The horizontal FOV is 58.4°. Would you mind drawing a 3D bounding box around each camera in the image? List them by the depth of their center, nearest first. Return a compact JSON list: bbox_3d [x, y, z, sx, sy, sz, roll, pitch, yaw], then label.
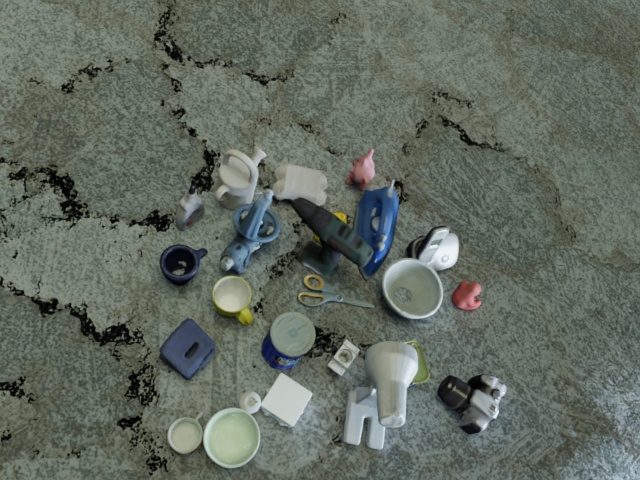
[{"bbox_3d":[0.369,0.379,1.403,0.137,0.100,0.143,36,61,3],"label":"camera"}]

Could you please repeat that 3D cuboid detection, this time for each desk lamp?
[{"bbox_3d":[0.140,0.351,1.288,0.118,0.213,0.203,13,62,-9],"label":"desk lamp"}]

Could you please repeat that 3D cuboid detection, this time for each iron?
[{"bbox_3d":[0.160,-0.032,1.519,0.119,0.141,0.258,14,62,-9],"label":"iron"}]

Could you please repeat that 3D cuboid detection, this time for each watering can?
[{"bbox_3d":[-0.205,-0.170,1.454,0.101,0.194,0.173,18,62,-6],"label":"watering can"}]

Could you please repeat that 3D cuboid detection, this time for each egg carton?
[{"bbox_3d":[-0.054,-0.147,1.556,0.150,0.069,0.107,10,63,-11],"label":"egg carton"}]

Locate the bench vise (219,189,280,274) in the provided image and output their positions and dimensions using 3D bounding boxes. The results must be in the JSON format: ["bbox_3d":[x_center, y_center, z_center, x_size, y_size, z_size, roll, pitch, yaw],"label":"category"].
[{"bbox_3d":[-0.159,-0.018,1.379,0.121,0.219,0.207,17,62,-7],"label":"bench vise"}]

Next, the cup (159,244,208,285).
[{"bbox_3d":[-0.324,0.062,1.366,0.118,0.095,0.091,-29,75,-25],"label":"cup"}]

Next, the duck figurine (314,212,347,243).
[{"bbox_3d":[0.035,-0.044,1.521,0.077,0.086,0.105,44,62,8],"label":"duck figurine"}]

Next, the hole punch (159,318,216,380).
[{"bbox_3d":[-0.294,0.245,1.288,0.101,0.091,0.109,37,61,4],"label":"hole punch"}]

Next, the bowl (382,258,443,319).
[{"bbox_3d":[0.231,0.135,1.496,0.168,0.074,0.167,6,64,-13],"label":"bowl"}]

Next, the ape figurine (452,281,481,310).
[{"bbox_3d":[0.399,0.143,1.530,0.076,0.092,0.078,-7,67,-18],"label":"ape figurine"}]

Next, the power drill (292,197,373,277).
[{"bbox_3d":[0.013,0.005,1.422,0.229,0.208,0.076,31,61,1],"label":"power drill"}]

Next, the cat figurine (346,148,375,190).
[{"bbox_3d":[0.124,-0.201,1.603,0.067,0.117,0.128,25,61,-3],"label":"cat figurine"}]

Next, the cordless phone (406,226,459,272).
[{"bbox_3d":[0.319,0.013,1.517,0.148,0.185,0.094,-14,69,-21],"label":"cordless phone"}]

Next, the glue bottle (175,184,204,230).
[{"bbox_3d":[-0.315,-0.088,1.396,0.037,0.173,0.078,42,62,7],"label":"glue bottle"}]
